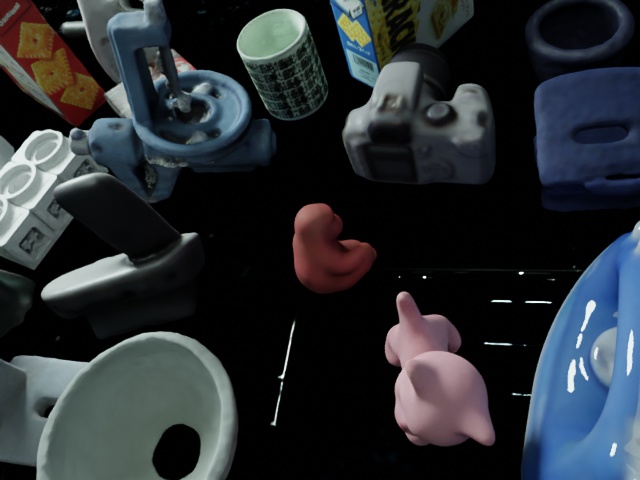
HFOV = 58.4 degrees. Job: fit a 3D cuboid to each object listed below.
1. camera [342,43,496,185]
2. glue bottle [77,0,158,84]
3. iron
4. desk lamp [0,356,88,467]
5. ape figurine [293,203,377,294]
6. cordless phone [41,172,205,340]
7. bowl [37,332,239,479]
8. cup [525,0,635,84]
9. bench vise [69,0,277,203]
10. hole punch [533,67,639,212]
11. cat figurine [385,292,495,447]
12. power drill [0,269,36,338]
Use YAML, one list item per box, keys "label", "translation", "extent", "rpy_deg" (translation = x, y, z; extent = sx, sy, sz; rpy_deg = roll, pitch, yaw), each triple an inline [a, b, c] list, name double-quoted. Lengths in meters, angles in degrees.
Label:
- label: "camera"
  translation: [0.104, -0.135, 0.568]
  extent: [0.142, 0.101, 0.137]
  rpy_deg: [6, 60, 21]
- label: "glue bottle"
  translation: [-0.276, -0.283, 0.738]
  extent: [0.078, 0.173, 0.037]
  rpy_deg: [-19, 55, 5]
- label: "iron"
  translation: [0.204, 0.074, 0.376]
  extent: [0.118, 0.142, 0.258]
  rpy_deg: [7, 61, 21]
- label: "desk lamp"
  translation: [-0.319, 0.106, 0.476]
  extent: [0.202, 0.214, 0.118]
  rpy_deg: [0, 59, 18]
- label: "ape figurine"
  translation: [0.005, 0.002, 0.516]
  extent: [0.076, 0.092, 0.077]
  rpy_deg: [-36, 55, -7]
- label: "cordless phone"
  translation: [-0.200, 0.007, 0.520]
  extent: [0.147, 0.185, 0.094]
  rpy_deg: [-20, 55, 5]
- label: "bowl"
  translation: [-0.134, 0.166, 0.465]
  extent: [0.167, 0.075, 0.167]
  rpy_deg: [-8, 56, 13]
- label: "cup"
  translation: [0.247, -0.182, 0.556]
  extent: [0.091, 0.095, 0.118]
  rpy_deg: [7, 61, 21]
- label: "bench vise"
  translation: [-0.168, -0.125, 0.573]
  extent: [0.207, 0.220, 0.121]
  rpy_deg: [-25, 54, 1]
- label: "hole punch"
  translation: [0.244, -0.086, 0.497]
  extent: [0.108, 0.091, 0.101]
  rpy_deg: [-4, 57, 15]
- label: "cat figurine"
  translation: [0.080, 0.097, 0.415]
  extent: [0.067, 0.118, 0.127]
  rpy_deg: [-18, 55, 6]
- label: "power drill"
  translation: [-0.398, 0.016, 0.562]
  extent: [0.228, 0.209, 0.076]
  rpy_deg: [10, 62, 23]
